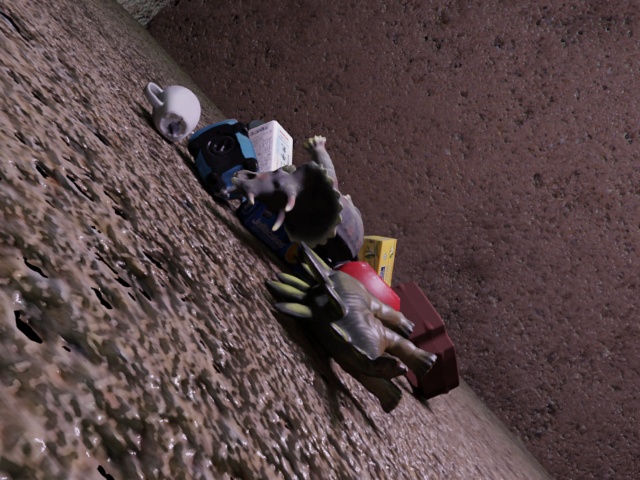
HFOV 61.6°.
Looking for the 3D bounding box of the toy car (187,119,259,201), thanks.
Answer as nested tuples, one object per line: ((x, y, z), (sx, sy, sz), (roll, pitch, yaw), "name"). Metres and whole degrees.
((-0.154, -0.125, 0.929), (0.162, 0.109, 0.102), (60, -8, 32), "toy car")

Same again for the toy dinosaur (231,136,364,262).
((0.014, -0.030, 0.918), (0.404, 0.131, 0.192), (45, 25, -53), "toy dinosaur")

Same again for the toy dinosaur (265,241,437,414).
((0.027, 0.091, 0.723), (0.198, 0.105, 0.471), (43, -3, -8), "toy dinosaur")

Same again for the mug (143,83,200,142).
((-0.257, -0.222, 0.927), (0.109, 0.081, 0.107), (50, 11, -32), "mug")

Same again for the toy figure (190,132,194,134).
((-0.232, -0.195, 1.108), (0.155, 0.058, 0.064), (-129, -147, -63), "toy figure")

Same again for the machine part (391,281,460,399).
((0.195, 0.203, 1.091), (0.201, 0.087, 0.201), (-119, -170, -50), "machine part")

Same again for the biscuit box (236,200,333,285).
((-0.062, -0.002, 0.971), (0.202, 0.059, 0.063), (44, 6, -35), "biscuit box")

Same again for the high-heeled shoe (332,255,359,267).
((0.072, 0.030, 1.215), (0.086, 0.145, 0.249), (25, -9, -16), "high-heeled shoe")

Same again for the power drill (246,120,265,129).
((-0.154, -0.189, 1.393), (0.207, 0.086, 0.232), (62, -27, 12), "power drill")

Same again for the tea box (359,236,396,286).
((0.132, 0.077, 1.319), (0.068, 0.169, 0.098), (11, 9, 26), "tea box")
